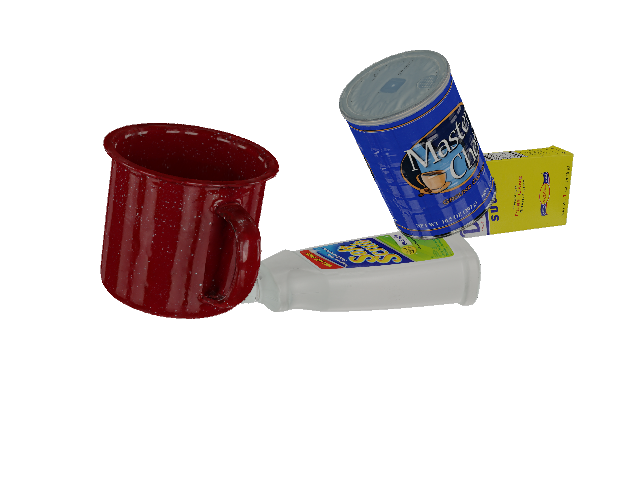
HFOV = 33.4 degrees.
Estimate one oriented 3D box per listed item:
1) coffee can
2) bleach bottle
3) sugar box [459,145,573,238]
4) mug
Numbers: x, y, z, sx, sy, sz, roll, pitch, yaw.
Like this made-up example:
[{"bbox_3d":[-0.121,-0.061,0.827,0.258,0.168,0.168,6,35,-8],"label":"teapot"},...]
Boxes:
[{"bbox_3d":[0.090,-0.086,0.968,0.103,0.140,0.103,-19,35,14],"label":"coffee can"},{"bbox_3d":[0.036,0.039,1.134,0.250,0.068,0.103,-8,30,-16],"label":"bleach bottle"},{"bbox_3d":[0.212,-0.056,1.258,0.176,0.093,0.048,-9,21,-26],"label":"sugar box"},{"bbox_3d":[-0.067,-0.006,0.568,0.093,0.081,0.117,-7,28,-38],"label":"mug"}]
